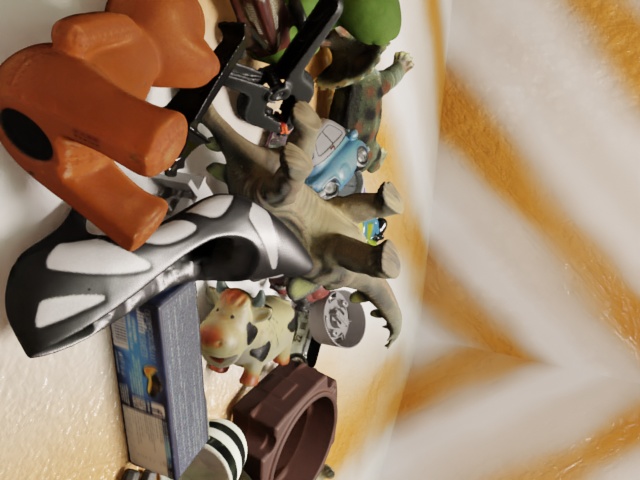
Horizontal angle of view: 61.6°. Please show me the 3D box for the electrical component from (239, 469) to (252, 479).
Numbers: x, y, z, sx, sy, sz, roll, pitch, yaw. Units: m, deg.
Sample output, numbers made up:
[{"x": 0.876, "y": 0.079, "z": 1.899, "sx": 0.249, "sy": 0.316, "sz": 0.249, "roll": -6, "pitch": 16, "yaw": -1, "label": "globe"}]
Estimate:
[{"x": -0.116, "y": 0.315, "z": 0.675, "sx": 0.078, "sy": 0.102, "sz": 0.045, "roll": -15, "pitch": 114, "yaw": -43, "label": "electrical component"}]

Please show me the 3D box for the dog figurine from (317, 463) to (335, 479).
[{"x": -0.075, "y": 0.460, "z": 0.911, "sx": 0.190, "sy": 0.121, "sz": 0.172, "roll": -42, "pitch": 143, "yaw": -38, "label": "dog figurine"}]

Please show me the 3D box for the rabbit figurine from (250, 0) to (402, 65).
[{"x": 0.015, "y": -0.281, "z": 0.628, "sx": 0.121, "sy": 0.170, "sz": 0.158, "roll": -47, "pitch": 143, "yaw": -63, "label": "rabbit figurine"}]

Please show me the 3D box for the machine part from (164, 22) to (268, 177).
[{"x": -0.100, "y": -0.121, "z": 0.451, "sx": 0.039, "sy": 0.084, "sz": 0.139, "roll": 35, "pitch": 92, "yaw": -39, "label": "machine part"}]

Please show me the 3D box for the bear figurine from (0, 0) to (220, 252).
[{"x": -0.121, "y": -0.110, "z": 0.378, "sx": 0.120, "sy": 0.132, "sz": 0.196, "roll": -55, "pitch": -178, "yaw": 47, "label": "bear figurine"}]

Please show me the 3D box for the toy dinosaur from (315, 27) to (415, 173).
[{"x": 0.055, "y": -0.198, "z": 0.915, "sx": 0.192, "sy": 0.131, "sz": 0.404, "roll": -39, "pitch": 142, "yaw": -46, "label": "toy dinosaur"}]

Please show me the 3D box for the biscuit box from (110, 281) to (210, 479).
[{"x": -0.150, "y": 0.126, "z": 0.510, "sx": 0.063, "sy": 0.059, "sz": 0.202, "roll": -45, "pitch": 142, "yaw": -59, "label": "biscuit box"}]

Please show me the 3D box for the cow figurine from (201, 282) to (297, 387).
[{"x": -0.087, "y": 0.108, "z": 0.666, "sx": 0.195, "sy": 0.086, "sz": 0.127, "roll": -2, "pitch": 107, "yaw": -70, "label": "cow figurine"}]

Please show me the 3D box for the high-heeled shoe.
[{"x": -0.102, "y": 0.037, "z": 0.424, "sx": 0.086, "sy": 0.248, "sz": 0.145, "roll": -40, "pitch": -136, "yaw": 43, "label": "high-heeled shoe"}]

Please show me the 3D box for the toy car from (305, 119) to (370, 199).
[{"x": -0.005, "y": -0.124, "z": 0.798, "sx": 0.162, "sy": 0.109, "sz": 0.102, "roll": -50, "pitch": 124, "yaw": -39, "label": "toy car"}]

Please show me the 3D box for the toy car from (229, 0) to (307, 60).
[{"x": -0.067, "y": -0.252, "z": 0.510, "sx": 0.202, "sy": 0.089, "sz": 0.053, "roll": 72, "pitch": -6, "yaw": -58, "label": "toy car"}]

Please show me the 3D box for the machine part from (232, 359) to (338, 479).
[{"x": -0.054, "y": 0.301, "z": 0.808, "sx": 0.201, "sy": 0.087, "sz": 0.201, "roll": -34, "pitch": 134, "yaw": -51, "label": "machine part"}]

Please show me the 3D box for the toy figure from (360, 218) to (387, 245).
[{"x": 0.030, "y": -0.009, "z": 0.783, "sx": 0.180, "sy": 0.082, "sz": 0.089, "roll": 1, "pitch": 81, "yaw": -54, "label": "toy figure"}]

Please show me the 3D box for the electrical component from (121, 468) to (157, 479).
[{"x": -0.191, "y": 0.273, "z": 0.525, "sx": 0.063, "sy": 0.021, "sz": 0.094, "roll": 61, "pitch": 42, "yaw": -63, "label": "electrical component"}]

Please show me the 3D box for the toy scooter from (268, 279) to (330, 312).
[{"x": -0.030, "y": 0.052, "z": 0.834, "sx": 0.183, "sy": 0.075, "sz": 0.135, "roll": 75, "pitch": 29, "yaw": -47, "label": "toy scooter"}]

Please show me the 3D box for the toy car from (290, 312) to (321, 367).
[{"x": -0.023, "y": 0.182, "z": 0.961, "sx": 0.073, "sy": 0.056, "sz": 0.202, "roll": 64, "pitch": 38, "yaw": -52, "label": "toy car"}]

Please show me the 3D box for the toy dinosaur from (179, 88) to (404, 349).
[{"x": -0.001, "y": -0.002, "z": 0.620, "sx": 0.470, "sy": 0.199, "sz": 0.105, "roll": 46, "pitch": 48, "yaw": -28, "label": "toy dinosaur"}]
